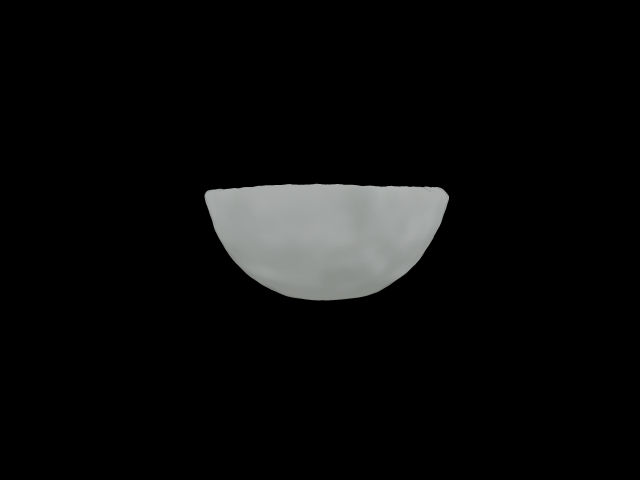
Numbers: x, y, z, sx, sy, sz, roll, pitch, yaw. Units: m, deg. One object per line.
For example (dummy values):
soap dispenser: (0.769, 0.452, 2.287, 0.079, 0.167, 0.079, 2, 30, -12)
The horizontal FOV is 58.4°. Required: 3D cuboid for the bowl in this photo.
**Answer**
bowl: (0.004, 0.001, 0.400, 0.167, 0.075, 0.167, 0, 3, 0)
